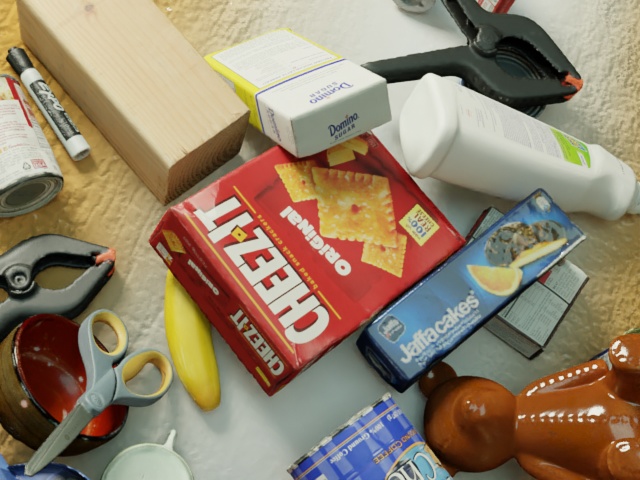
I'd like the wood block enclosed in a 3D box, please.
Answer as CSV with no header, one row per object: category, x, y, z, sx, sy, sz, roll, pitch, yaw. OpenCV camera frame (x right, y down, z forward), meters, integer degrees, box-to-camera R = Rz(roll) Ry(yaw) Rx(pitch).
wood block,-0.163,-0.145,0.929,0.090,0.090,0.206,-38,80,-21

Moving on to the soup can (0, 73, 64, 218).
soup can,-0.265,-0.078,0.894,0.068,0.069,0.102,-23,76,-19

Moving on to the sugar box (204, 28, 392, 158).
sugar box,-0.023,-0.131,0.923,0.093,0.048,0.176,-24,37,-19

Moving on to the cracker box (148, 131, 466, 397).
cracker box,-0.006,0.001,0.890,0.213,0.072,0.164,-34,80,-35

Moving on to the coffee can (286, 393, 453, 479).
coffee can,0.056,0.205,0.829,0.102,0.103,0.140,-33,78,-21

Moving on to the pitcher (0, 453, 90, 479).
pitcher,-0.228,0.217,0.718,0.148,0.145,0.243,-2,39,-44

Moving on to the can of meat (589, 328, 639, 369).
can of meat,0.290,0.113,0.924,0.102,0.084,0.057,-3,70,-13

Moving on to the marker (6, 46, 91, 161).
marker,-0.241,-0.122,0.942,0.020,0.020,0.121,-31,78,-21

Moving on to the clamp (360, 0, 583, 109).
clamp,0.141,-0.173,0.992,0.210,0.036,0.164,30,71,-3

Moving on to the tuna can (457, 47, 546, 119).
tuna can,0.174,-0.141,1.027,0.086,0.034,0.086,4,68,-10

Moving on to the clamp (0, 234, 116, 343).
clamp,-0.246,0.049,0.863,0.171,0.039,0.120,-10,74,-16

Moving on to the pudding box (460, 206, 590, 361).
pudding box,0.171,0.038,0.954,0.113,0.039,0.090,35,69,6

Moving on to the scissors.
scissors,-0.177,0.105,0.794,0.096,0.016,0.201,53,24,9

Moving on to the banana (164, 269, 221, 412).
banana,-0.096,0.042,0.897,0.069,0.037,0.197,14,67,-5

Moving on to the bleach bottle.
bleach bottle,0.197,-0.067,0.964,0.250,0.068,0.102,18,38,-19

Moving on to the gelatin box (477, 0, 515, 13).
gelatin box,0.160,-0.266,1.052,0.030,0.073,0.089,-31,78,-21
